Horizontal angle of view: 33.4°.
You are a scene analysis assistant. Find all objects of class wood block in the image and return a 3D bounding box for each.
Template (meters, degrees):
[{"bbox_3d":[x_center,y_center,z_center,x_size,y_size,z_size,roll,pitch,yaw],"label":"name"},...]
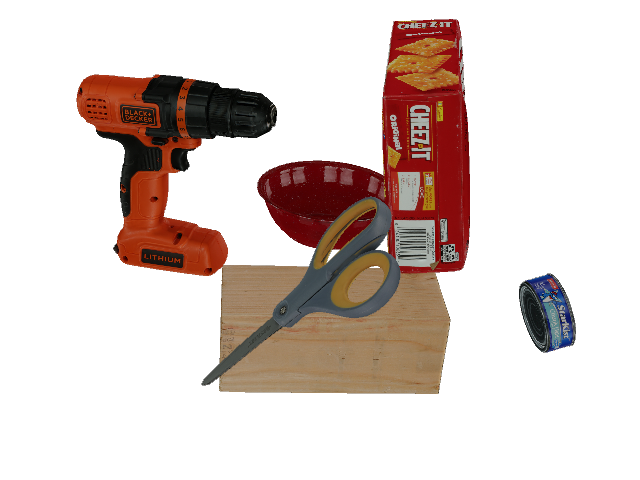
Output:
[{"bbox_3d":[0.008,0.084,1.010,0.206,0.090,0.091,1,30,-6],"label":"wood block"}]

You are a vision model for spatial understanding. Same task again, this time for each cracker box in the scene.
[{"bbox_3d":[0.098,-0.092,0.961,0.072,0.164,0.213,-1,27,8],"label":"cracker box"}]

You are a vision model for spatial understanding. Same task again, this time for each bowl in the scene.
[{"bbox_3d":[0.007,-0.034,1.196,0.162,0.055,0.162,4,27,-2],"label":"bowl"}]

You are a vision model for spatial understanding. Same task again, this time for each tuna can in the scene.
[{"bbox_3d":[0.256,0.083,1.209,0.033,0.086,0.086,-15,2,-6],"label":"tuna can"}]

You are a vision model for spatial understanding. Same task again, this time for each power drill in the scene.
[{"bbox_3d":[-0.127,-0.061,0.984,0.184,0.188,0.057,8,31,15],"label":"power drill"}]

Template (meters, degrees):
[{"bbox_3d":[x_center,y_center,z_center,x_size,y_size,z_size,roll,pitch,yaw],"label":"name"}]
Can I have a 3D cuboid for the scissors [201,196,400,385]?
[{"bbox_3d":[-0.012,0.057,0.762,0.016,0.202,0.096,29,16,-37],"label":"scissors"}]
